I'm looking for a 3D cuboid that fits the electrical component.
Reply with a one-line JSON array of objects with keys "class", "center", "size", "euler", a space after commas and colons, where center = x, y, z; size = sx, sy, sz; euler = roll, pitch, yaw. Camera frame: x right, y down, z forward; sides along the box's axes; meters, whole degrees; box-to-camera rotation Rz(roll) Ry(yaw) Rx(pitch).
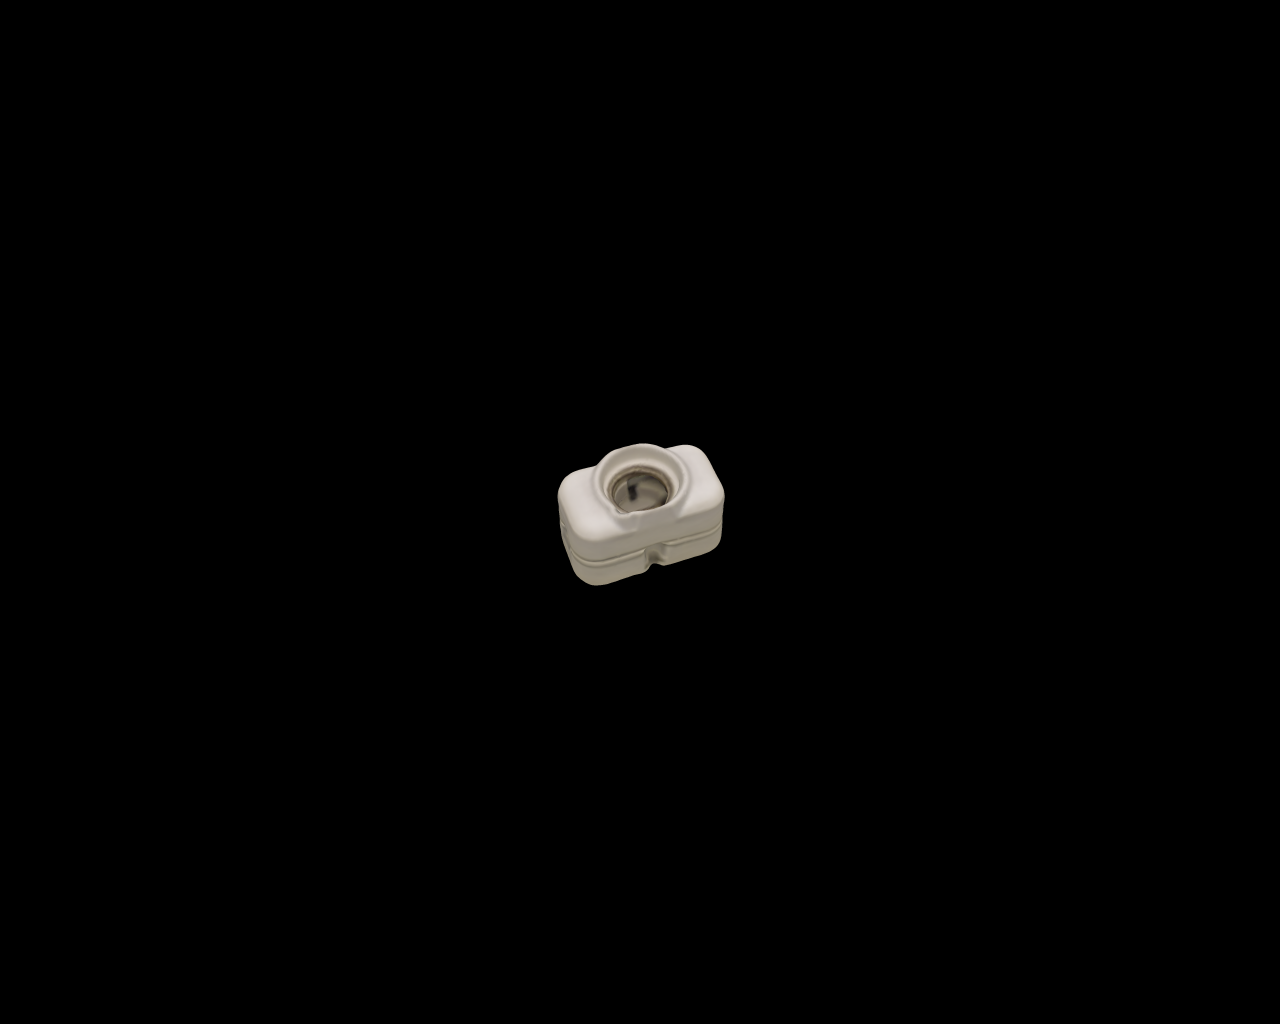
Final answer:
[{"class": "electrical component", "center": [0.001, -0.003, 0.650], "size": [0.095, 0.054, 0.059], "euler": [-15, -35, -11]}]
